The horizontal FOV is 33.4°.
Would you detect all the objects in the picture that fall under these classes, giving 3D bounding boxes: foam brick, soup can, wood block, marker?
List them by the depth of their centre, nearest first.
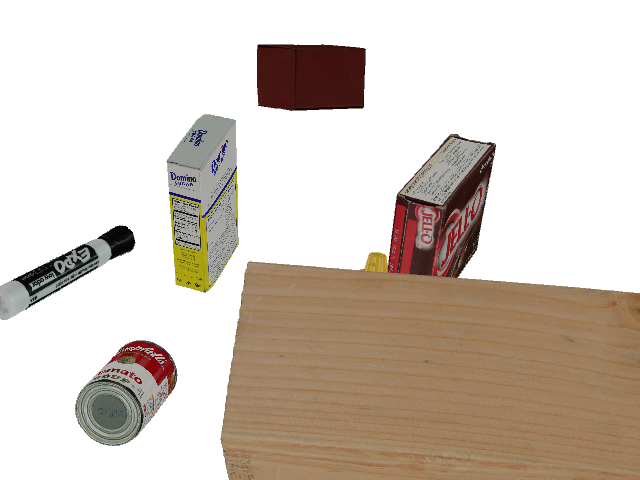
[{"bbox_3d":[0.064,0.076,0.503,0.206,0.091,0.090,4,-31,3],"label":"wood block"},{"bbox_3d":[-0.154,0.017,0.652,0.020,0.020,0.120,0,19,29],"label":"marker"},{"bbox_3d":[-0.007,-0.136,0.888,0.078,0.051,0.053,-8,16,-38],"label":"foam brick"},{"bbox_3d":[-0.186,0.146,1.028,0.068,0.068,0.102,0,16,11],"label":"soup can"}]

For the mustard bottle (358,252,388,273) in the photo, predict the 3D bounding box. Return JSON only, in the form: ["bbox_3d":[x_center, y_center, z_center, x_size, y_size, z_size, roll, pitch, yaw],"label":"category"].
[{"bbox_3d":[0.052,0.107,1.118,0.096,0.192,0.058,11,14,25],"label":"mustard bottle"}]

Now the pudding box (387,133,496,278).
[{"bbox_3d":[0.082,-0.011,0.734,0.039,0.090,0.113,17,33,17],"label":"pudding box"}]

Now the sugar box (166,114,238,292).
[{"bbox_3d":[-0.124,-0.038,1.144,0.048,0.176,0.093,13,43,14],"label":"sugar box"}]
